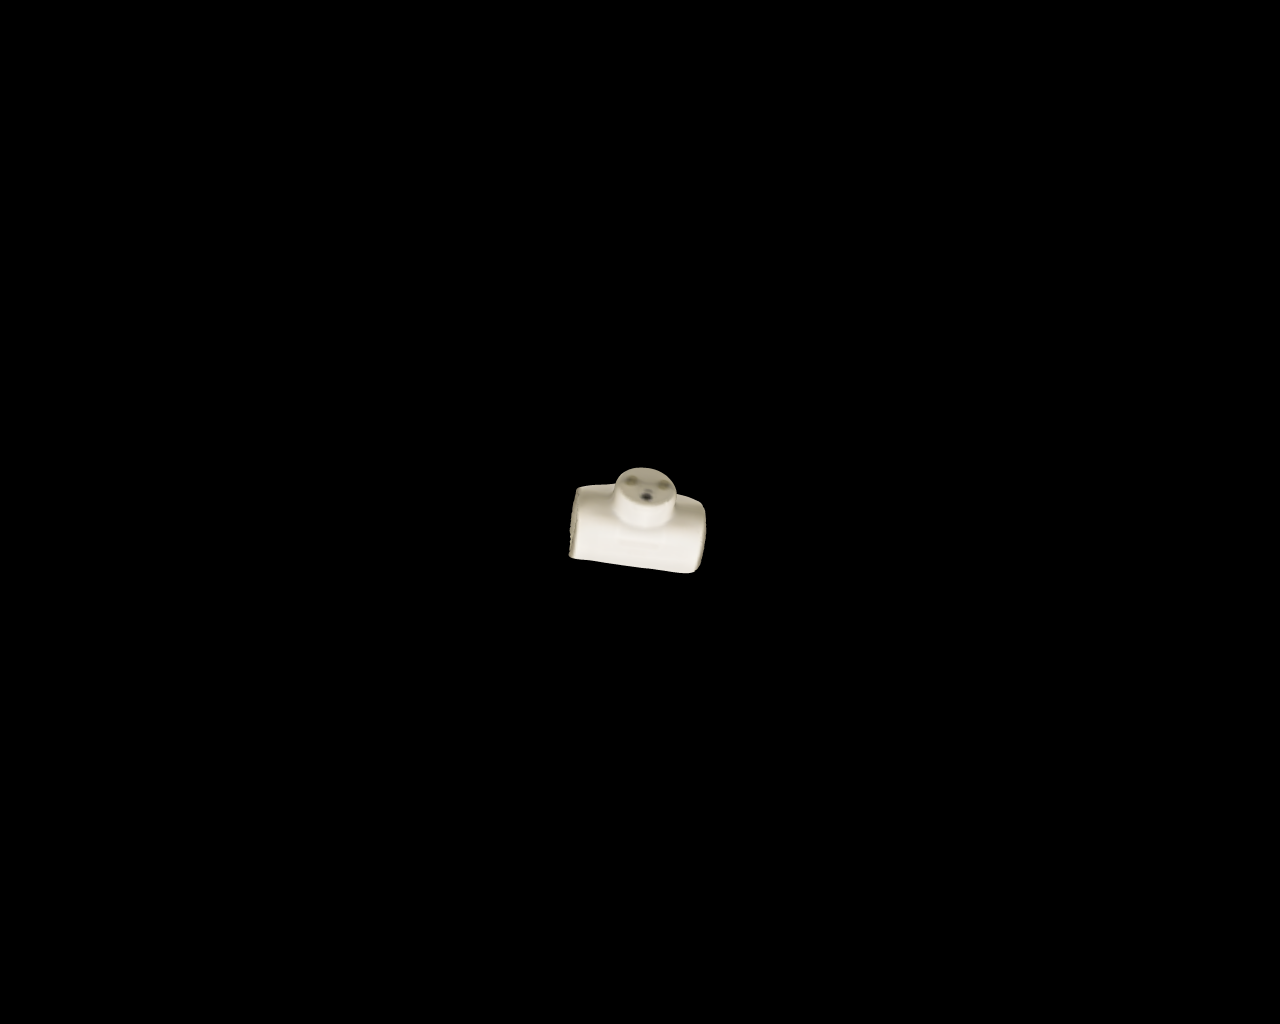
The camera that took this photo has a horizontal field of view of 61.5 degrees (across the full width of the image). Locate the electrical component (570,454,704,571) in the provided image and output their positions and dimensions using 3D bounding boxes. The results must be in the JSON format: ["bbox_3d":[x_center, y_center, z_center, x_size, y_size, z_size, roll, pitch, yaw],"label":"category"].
[{"bbox_3d":[0.001,-0.003,0.650,0.077,0.079,0.043,7,40,-6],"label":"electrical component"}]
